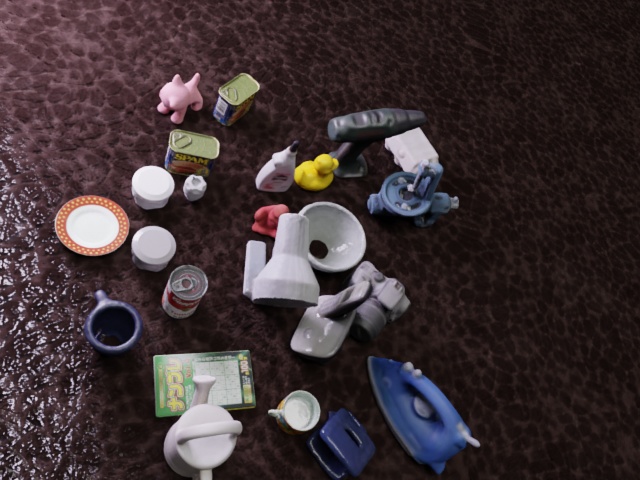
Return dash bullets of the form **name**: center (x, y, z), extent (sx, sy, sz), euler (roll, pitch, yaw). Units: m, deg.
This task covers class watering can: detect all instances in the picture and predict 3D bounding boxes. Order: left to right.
- **watering can**: center (-0.187, 0.308, 0.914), extent (0.101, 0.193, 0.173), euler (-19, 72, -31)

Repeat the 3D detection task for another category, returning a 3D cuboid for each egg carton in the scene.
- **egg carton**: center (0.236, -0.227, 1.482), extent (0.107, 0.069, 0.150), euler (-23, 74, -33)

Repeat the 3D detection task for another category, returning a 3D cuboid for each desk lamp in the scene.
- **desk lamp**: center (-0.076, 0.055, 1.093), extent (0.118, 0.213, 0.203), euler (10, 60, -20)

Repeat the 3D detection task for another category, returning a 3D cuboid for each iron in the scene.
- **iron**: center (0.199, 0.318, 1.120), extent (0.119, 0.141, 0.258), euler (-31, 79, -34)

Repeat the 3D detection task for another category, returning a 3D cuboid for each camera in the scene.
- **camera**: center (0.107, 0.134, 1.204), extent (0.143, 0.100, 0.137), euler (41, 54, 0)

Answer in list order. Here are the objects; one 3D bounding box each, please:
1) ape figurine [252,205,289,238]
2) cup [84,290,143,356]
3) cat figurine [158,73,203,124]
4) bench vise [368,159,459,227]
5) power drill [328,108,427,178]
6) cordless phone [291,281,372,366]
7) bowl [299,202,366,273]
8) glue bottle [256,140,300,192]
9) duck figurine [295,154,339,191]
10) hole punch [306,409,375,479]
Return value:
- **ape figurine**: center (-0.094, -0.046, 1.215), extent (0.076, 0.092, 0.078), euler (-28, 77, -34)
- **cup**: center (-0.361, 0.151, 0.981), extent (0.092, 0.094, 0.117), euler (-21, 73, -32)
- **cat figurine**: center (-0.304, -0.319, 1.252), extent (0.067, 0.117, 0.128), euler (38, 54, -1)
- **bench vise**: center (0.240, -0.121, 1.333), extent (0.208, 0.219, 0.121), euler (-10, 68, -29)
- **power drill**: center (0.110, -0.233, 1.341), extent (0.230, 0.208, 0.075), euler (-7, 66, -28)
- **cordless phone**: center (0.028, 0.154, 1.104), extent (0.094, 0.184, 0.148), euler (31, 55, -6)
- **bowl**: center (0.011, 0.004, 1.247), extent (0.168, 0.074, 0.167), euler (11, 59, -19)
- **glue bottle**: center (-0.079, -0.162, 1.236), extent (0.078, 0.173, 0.037), euler (-3, 65, -26)
- **duck figurine**: center (-0.004, -0.164, 1.325), extent (0.105, 0.086, 0.077), euler (-12, 69, -30)
- **hole punch**: center (0.045, 0.370, 1.051), extent (0.101, 0.091, 0.108), euler (-35, 81, -35)
